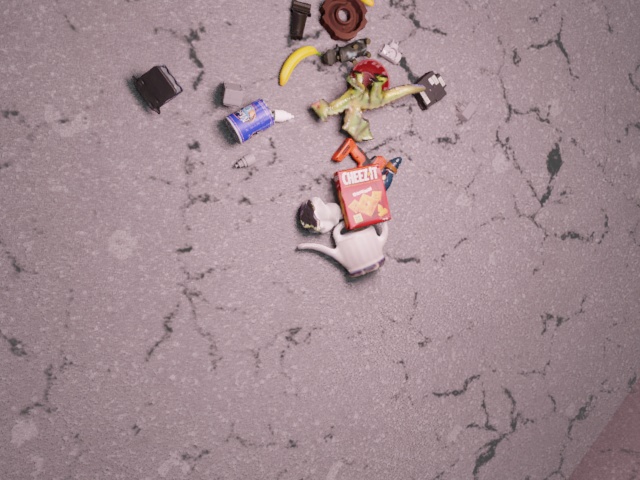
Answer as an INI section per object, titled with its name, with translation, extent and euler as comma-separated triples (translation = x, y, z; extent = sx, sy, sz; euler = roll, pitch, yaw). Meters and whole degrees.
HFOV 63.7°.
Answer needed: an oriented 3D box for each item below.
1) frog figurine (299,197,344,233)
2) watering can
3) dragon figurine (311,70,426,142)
[frog figurine]
translation = 0.006, -0.095, 1.881
extent = 0.161, 0.120, 0.138
euler = -17, 72, -50
[watering can]
translation = 0.106, 0.038, 1.920
extent = 0.349, 0.104, 0.223
euler = -23, 98, -8
[dragon figurine]
translation = 0.172, -0.474, 1.858
extent = 0.410, 0.124, 0.238
euler = 6, 115, -16
